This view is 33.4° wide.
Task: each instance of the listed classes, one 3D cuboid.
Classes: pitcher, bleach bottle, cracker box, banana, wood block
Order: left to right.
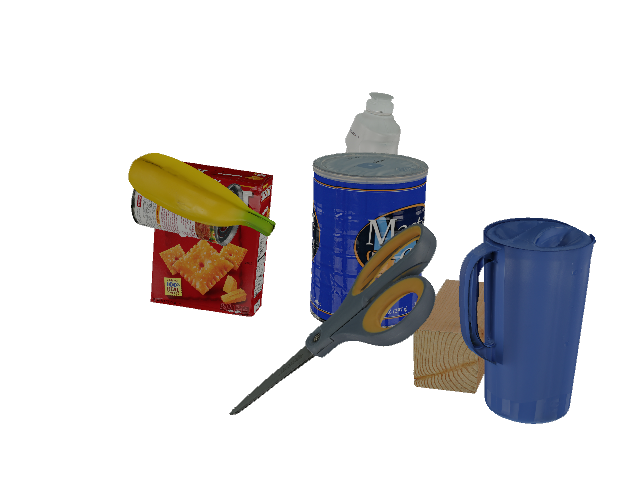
[{"bbox_3d":[-0.112,-0.039,0.829,0.069,0.037,0.198,42,-10,-35],"label":"banana"},{"bbox_3d":[-0.166,-0.001,1.616,0.164,0.214,0.072,9,18,9],"label":"cracker box"},{"bbox_3d":[0.054,-0.044,1.237,0.068,0.251,0.103,0,22,-23],"label":"bleach bottle"},{"bbox_3d":[0.203,0.135,1.553,0.091,0.090,0.205,4,19,18],"label":"wood block"},{"bbox_3d":[0.255,0.101,1.327,0.149,0.243,0.144,6,19,17],"label":"pitcher"}]

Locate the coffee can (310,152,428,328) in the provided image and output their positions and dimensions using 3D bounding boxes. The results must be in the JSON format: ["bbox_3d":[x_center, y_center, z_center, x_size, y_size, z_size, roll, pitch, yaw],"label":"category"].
[{"bbox_3d":[0.043,-0.001,0.965,0.103,0.140,0.103,1,16,-1],"label":"coffee can"}]

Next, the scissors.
[{"bbox_3d":[0.010,0.073,0.717,0.016,0.202,0.096,35,14,-26],"label":"scissors"}]

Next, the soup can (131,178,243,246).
[{"bbox_3d":[-0.142,-0.038,1.143,0.102,0.068,0.068,13,4,16],"label":"soup can"}]
